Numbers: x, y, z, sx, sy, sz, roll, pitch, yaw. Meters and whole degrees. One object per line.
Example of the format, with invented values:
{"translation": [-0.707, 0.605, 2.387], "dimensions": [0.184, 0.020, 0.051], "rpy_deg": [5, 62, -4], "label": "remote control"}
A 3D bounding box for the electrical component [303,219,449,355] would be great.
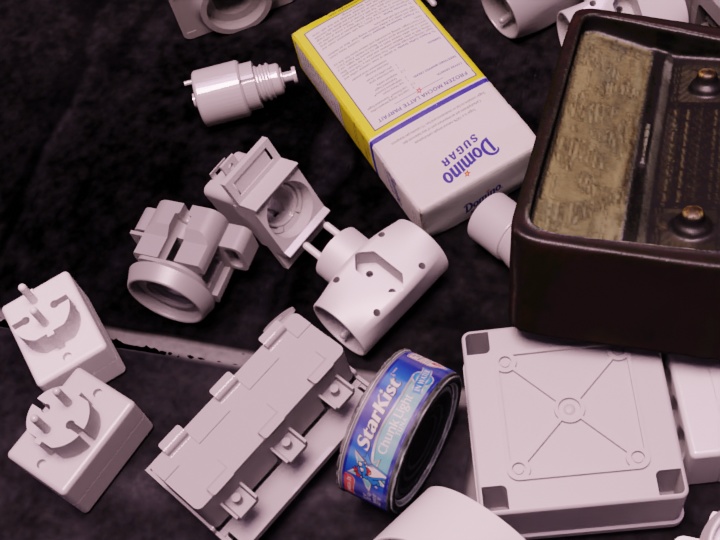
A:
{"translation": [0.000, 0.000, 0.665], "dimensions": [0.079, 0.043, 0.077], "rpy_deg": [38, 73, 21], "label": "electrical component"}

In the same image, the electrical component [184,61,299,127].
{"translation": [-0.082, -0.127, 0.755], "dimensions": [0.078, 0.040, 0.040], "rpy_deg": [-14, 59, 2], "label": "electrical component"}

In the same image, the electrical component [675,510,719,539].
{"translation": [0.198, 0.149, 0.539], "dimensions": [0.078, 0.057, 0.058], "rpy_deg": [9, 63, 14], "label": "electrical component"}

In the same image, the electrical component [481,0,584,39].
{"translation": [0.118, -0.214, 0.767], "dimensions": [0.077, 0.043, 0.079], "rpy_deg": [-34, 61, -10], "label": "electrical component"}

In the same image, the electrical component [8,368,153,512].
{"translation": [-0.168, 0.092, 0.624], "dimensions": [0.047, 0.076, 0.065], "rpy_deg": [27, 69, 23], "label": "electrical component"}

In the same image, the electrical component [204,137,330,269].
{"translation": [-0.062, -0.045, 0.689], "dimensions": [0.064, 0.081, 0.042], "rpy_deg": [22, 65, 45], "label": "electrical component"}

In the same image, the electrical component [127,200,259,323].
{"translation": [-0.112, -0.004, 0.680], "dimensions": [0.078, 0.058, 0.057], "rpy_deg": [12, 62, 19], "label": "electrical component"}

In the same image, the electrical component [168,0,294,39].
{"translation": [-0.099, -0.215, 0.802], "dimensions": [0.089, 0.050, 0.055], "rpy_deg": [-21, 59, -2], "label": "electrical component"}

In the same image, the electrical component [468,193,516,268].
{"translation": [0.099, -0.018, 0.662], "dimensions": [0.044, 0.044, 0.065], "rpy_deg": [-40, 57, -13], "label": "electrical component"}

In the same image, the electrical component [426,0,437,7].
{"translation": [0.031, -0.223, 0.780], "dimensions": [0.047, 0.066, 0.076], "rpy_deg": [-44, 92, -15], "label": "electrical component"}

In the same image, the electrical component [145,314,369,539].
{"translation": [-0.057, 0.089, 0.615], "dimensions": [0.079, 0.063, 0.121], "rpy_deg": [35, 72, 25], "label": "electrical component"}

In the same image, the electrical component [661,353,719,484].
{"translation": [0.209, 0.067, 0.590], "dimensions": [0.076, 0.047, 0.083], "rpy_deg": [-7, 60, 6], "label": "electrical component"}

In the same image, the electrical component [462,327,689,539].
{"translation": [0.114, 0.086, 0.590], "dimensions": [0.109, 0.056, 0.108], "rpy_deg": [-7, 60, 6], "label": "electrical component"}

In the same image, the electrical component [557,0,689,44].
{"translation": [0.172, -0.183, 0.730], "dimensions": [0.077, 0.043, 0.079], "rpy_deg": [-18, 89, -1], "label": "electrical component"}

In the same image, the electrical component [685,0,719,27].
{"translation": [0.250, -0.218, 0.736], "dimensions": [0.089, 0.061, 0.150], "rpy_deg": [-25, 60, -5], "label": "electrical component"}

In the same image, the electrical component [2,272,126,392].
{"translation": [-0.189, 0.034, 0.660], "dimensions": [0.047, 0.076, 0.065], "rpy_deg": [-31, 60, -8], "label": "electrical component"}

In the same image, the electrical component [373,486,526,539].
{"translation": [0.052, 0.159, 0.539], "dimensions": [0.099, 0.099, 0.064], "rpy_deg": [34, 65, 25], "label": "electrical component"}
